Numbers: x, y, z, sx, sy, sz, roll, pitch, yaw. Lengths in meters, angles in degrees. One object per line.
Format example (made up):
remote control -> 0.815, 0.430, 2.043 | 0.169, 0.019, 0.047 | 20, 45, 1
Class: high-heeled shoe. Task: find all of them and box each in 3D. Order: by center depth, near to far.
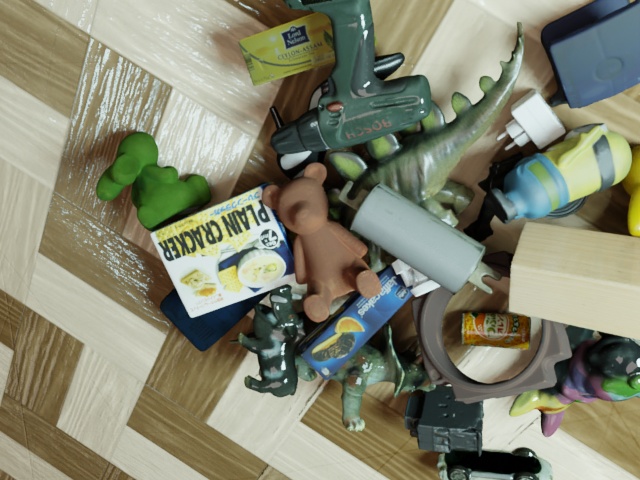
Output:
high-heeled shoe -> 0.032, -0.169, 0.802 | 0.249, 0.086, 0.145 | -17, 112, 29

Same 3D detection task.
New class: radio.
radio -> -0.189, 0.096, 1.005 | 0.131, 0.073, 0.229 | 45, 118, -4

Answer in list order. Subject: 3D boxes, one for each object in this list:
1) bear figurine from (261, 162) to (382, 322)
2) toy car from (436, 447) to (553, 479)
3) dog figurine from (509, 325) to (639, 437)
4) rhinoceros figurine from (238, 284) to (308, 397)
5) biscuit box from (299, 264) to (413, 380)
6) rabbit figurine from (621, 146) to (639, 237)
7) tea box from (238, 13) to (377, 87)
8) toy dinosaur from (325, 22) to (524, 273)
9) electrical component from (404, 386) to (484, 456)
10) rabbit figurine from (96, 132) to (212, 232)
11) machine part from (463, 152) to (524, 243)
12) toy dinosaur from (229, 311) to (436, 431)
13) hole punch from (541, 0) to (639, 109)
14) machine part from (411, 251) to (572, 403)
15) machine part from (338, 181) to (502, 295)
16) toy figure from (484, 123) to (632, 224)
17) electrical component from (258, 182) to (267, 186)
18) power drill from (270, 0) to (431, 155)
bear figurine -> -0.002, -0.003, 0.780 | 0.120, 0.132, 0.195 | -23, 106, 4
toy car -> 0.315, 0.417, 0.978 | 0.202, 0.073, 0.056 | -3, 112, 20
dog figurine -> 0.388, 0.216, 0.805 | 0.108, 0.192, 0.219 | 29, 106, -10
rhinoceros figurine -> -0.075, 0.169, 0.908 | 0.112, 0.073, 0.190 | -4, 85, 29
biscuit box -> 0.058, 0.127, 0.856 | 0.202, 0.059, 0.063 | -45, 95, -3
rabbit figurine -> 0.440, -0.040, 0.693 | 0.122, 0.162, 0.173 | -25, 87, 39
tea box -> -0.015, -0.276, 0.754 | 0.170, 0.098, 0.068 | -11, 111, 22
toy dinosaur -> 0.128, -0.096, 0.785 | 0.471, 0.105, 0.198 | -38, 98, 30
electrical component -> 0.218, 0.311, 0.939 | 0.134, 0.115, 0.058 | 0, 112, 17
rabbit figurine -> -0.301, -0.101, 0.921 | 0.121, 0.159, 0.170 | -33, 85, 39
machine part -> 0.249, -0.059, 0.775 | 0.039, 0.084, 0.138 | 37, 134, 28
toy dinosaur -> 0.014, 0.195, 0.962 | 0.405, 0.131, 0.192 | 21, 102, 17
hole punch -> 0.345, -0.227, 0.660 | 0.142, 0.092, 0.115 | -24, 108, 23
machine part -> 0.250, 0.130, 0.802 | 0.201, 0.087, 0.201 | -21, 65, 27
machine part -> 0.130, -0.003, 0.725 | 0.243, 0.079, 0.079 | 32, 120, 9
toy figure -> 0.307, -0.080, 0.695 | 0.180, 0.082, 0.089 | -33, 104, 2
electrical component -> -0.095, -0.046, 0.924 | 0.078, 0.045, 0.102 | 0, 114, 51
power drill -> 0.016, -0.210, 0.678 | 0.232, 0.086, 0.207 | -3, 119, 20
